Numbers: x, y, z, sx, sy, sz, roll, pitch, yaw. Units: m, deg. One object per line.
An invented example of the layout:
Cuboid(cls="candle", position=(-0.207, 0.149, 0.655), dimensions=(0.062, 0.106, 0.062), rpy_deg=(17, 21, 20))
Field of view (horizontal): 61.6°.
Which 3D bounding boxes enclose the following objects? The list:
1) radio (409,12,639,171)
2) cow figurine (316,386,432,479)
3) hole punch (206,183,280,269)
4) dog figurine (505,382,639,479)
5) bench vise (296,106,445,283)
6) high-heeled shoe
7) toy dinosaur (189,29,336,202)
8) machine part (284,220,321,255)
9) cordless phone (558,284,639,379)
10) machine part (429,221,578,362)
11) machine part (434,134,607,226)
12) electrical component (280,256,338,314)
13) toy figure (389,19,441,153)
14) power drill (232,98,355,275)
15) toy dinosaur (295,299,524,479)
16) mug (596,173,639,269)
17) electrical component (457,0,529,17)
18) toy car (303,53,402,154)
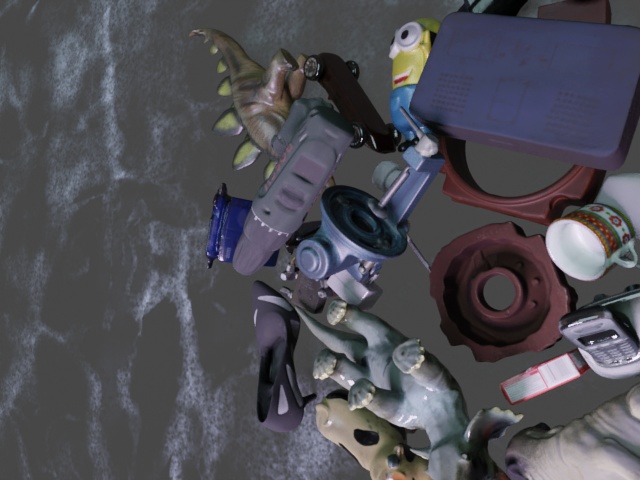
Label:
Cuboid(cls="radio", position=(0.225, -0.167, 0.588), dimensions=(0.230, 0.073, 0.131), rpy_deg=(21, 97, 33))
Cuboid(cls="cow figurine", position=(0.074, 0.271, 0.720), dimensions=(0.195, 0.127, 0.085), rpy_deg=(29, 105, 35))
Cuboid(cls="hole punch", position=(-0.123, -0.014, 0.895), dimensions=(0.092, 0.115, 0.142), rpy_deg=(15, 94, 26))
Cuboid(cls="dog figurine", position=(0.309, 0.211, 0.594), dimensions=(0.172, 0.121, 0.191), rpy_deg=(-48, 24, -25))
Cuboid(cls="bench vise", position=(0.083, -0.033, 0.669), dimensions=(0.129, 0.223, 0.240), rpy_deg=(56, 130, 28))
Cuboid(cls="high-heeled shoe", position=(-0.086, 0.171, 0.828), dimensions=(0.086, 0.145, 0.249), rpy_deg=(-41, 67, 24))
Cuboid(cls="toy dinosaur", position=(-0.090, -0.222, 0.893), dimensions=(0.198, 0.105, 0.471), rpy_deg=(-38, 66, 26))
Cuboid(cls="machine part", position=(-0.002, -0.003, 0.840), dimensions=(0.139, 0.039, 0.084), rpy_deg=(4, 61, 40))
Cuboid(cls="cordless phone", position=(0.319, 0.076, 0.531), dimensions=(0.147, 0.184, 0.089), rpy_deg=(-24, 59, 31))
Cuboid(cls="machine part", position=(0.227, 0.065, 0.677), dimensions=(0.180, 0.056, 0.179), rpy_deg=(-4, 82, 35))
Cuboid(cls="machine part", position=(0.249, -0.130, 0.663), dimensions=(0.201, 0.087, 0.201), rpy_deg=(20, 98, 34))
Cuboid(cls="electrical component", position=(-0.020, 0.073, 0.852), dimensions=(0.102, 0.045, 0.078), rpy_deg=(29, 100, 33))
Cuboid(cls="toy figure", position=(0.140, -0.215, 0.750), dimensions=(0.082, 0.089, 0.180), rpy_deg=(-2, 92, 39))
Cuboid(cls="power drill", position=(-0.040, -0.087, 0.695), dimensions=(0.086, 0.207, 0.232), rpy_deg=(31, 121, -9))
Cuboid(cls="toy dinosaur", position=(0.105, 0.179, 0.692), dimensions=(0.131, 0.192, 0.405), rpy_deg=(-52, 24, 1))
Cuboid(cls="mug", position=(0.361, -0.024, 0.587), dimensions=(0.107, 0.081, 0.109), rpy_deg=(32, 118, 43))
Cuboid(cls="electrical component", position=(0.224, -0.312, 0.715), dimensions=(0.119, 0.048, 0.075), rpy_deg=(-48, 54, 56))
Cuboid(cls="toy car", position=(0.047, -0.202, 0.806), dimensions=(0.053, 0.089, 0.202), rpy_deg=(-46, 63, 40))
